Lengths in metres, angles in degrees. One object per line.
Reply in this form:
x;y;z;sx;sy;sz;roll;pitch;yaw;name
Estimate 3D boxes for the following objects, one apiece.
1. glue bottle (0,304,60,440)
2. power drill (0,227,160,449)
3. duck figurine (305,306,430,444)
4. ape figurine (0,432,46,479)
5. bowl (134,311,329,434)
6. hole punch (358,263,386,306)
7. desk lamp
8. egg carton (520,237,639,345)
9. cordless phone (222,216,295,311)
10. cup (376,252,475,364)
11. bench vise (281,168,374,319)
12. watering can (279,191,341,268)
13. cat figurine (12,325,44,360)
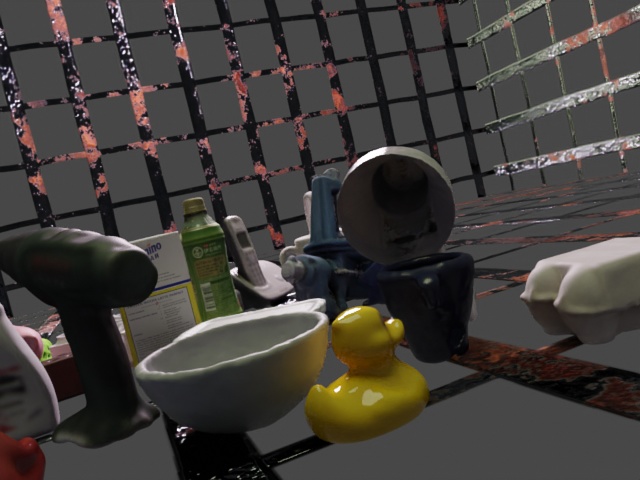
-0.327;0.123;0.590;0.078;0.173;0.037;-15;4;-22;glue bottle
-0.234;0.085;0.553;0.228;0.208;0.076;-11;4;36;power drill
0.030;0.094;0.427;0.105;0.086;0.077;-16;4;-37;duck figurine
-0.243;0.156;0.407;0.078;0.092;0.076;-14;4;-19;ape figurine
-0.066;0.118;0.491;0.167;0.075;0.167;-13;3;1;bowl
0.115;0.046;0.853;0.109;0.091;0.100;-16;4;-37;hole punch
0.104;-0.003;0.653;0.117;0.213;0.203;-12;4;16;desk lamp
0.267;0.042;0.518;0.150;0.069;0.107;-14;4;-16;egg carton
-0.126;0.037;1.129;0.094;0.185;0.148;-12;4;23;cordless phone
0.104;0.066;0.523;0.091;0.095;0.118;-13;4;7;cup
0.019;0.001;0.871;0.121;0.220;0.208;-12;4;18;bench vise
0.013;0.006;1.033;0.173;0.194;0.100;-16;4;-34;watering can
-0.413;0.160;0.784;0.067;0.118;0.127;-15;4;-30;cat figurine
